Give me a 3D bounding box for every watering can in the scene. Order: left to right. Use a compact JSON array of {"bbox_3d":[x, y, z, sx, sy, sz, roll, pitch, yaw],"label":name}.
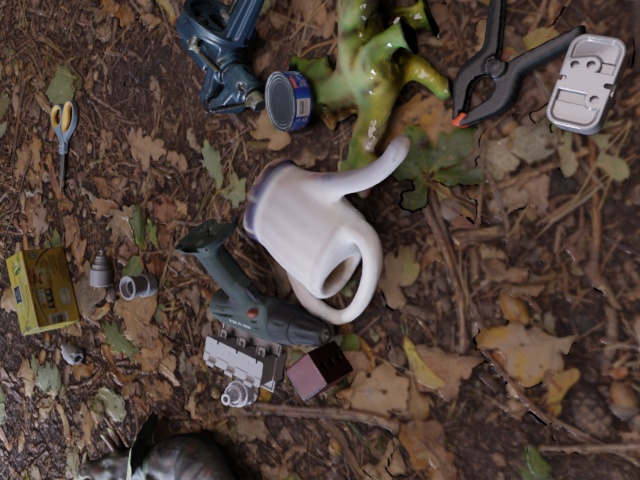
[{"bbox_3d":[0.002,-0.034,0.681,0.227,0.105,0.339,40,137,26],"label":"watering can"}]

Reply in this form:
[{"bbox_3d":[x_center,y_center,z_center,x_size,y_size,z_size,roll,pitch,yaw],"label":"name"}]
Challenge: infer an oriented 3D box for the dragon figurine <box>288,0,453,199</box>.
[{"bbox_3d":[0.034,-0.260,0.697,0.240,0.122,0.413,-21,80,40],"label":"dragon figurine"}]
